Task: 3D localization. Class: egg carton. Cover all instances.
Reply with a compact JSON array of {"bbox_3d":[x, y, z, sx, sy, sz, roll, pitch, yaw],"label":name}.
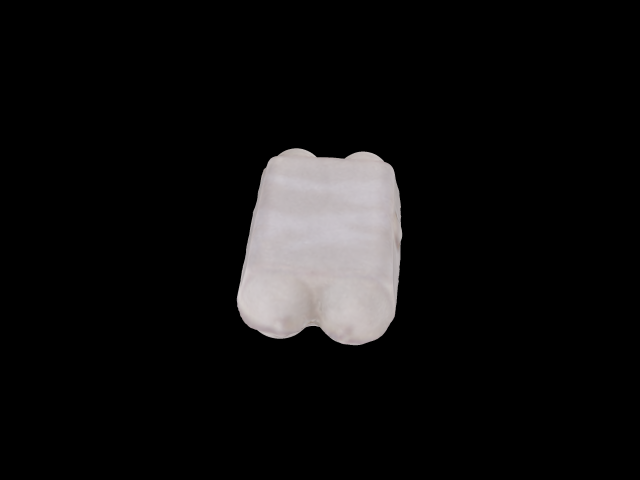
[{"bbox_3d":[0.004,0.001,0.400,0.107,0.069,0.150,3,54,3],"label":"egg carton"}]
